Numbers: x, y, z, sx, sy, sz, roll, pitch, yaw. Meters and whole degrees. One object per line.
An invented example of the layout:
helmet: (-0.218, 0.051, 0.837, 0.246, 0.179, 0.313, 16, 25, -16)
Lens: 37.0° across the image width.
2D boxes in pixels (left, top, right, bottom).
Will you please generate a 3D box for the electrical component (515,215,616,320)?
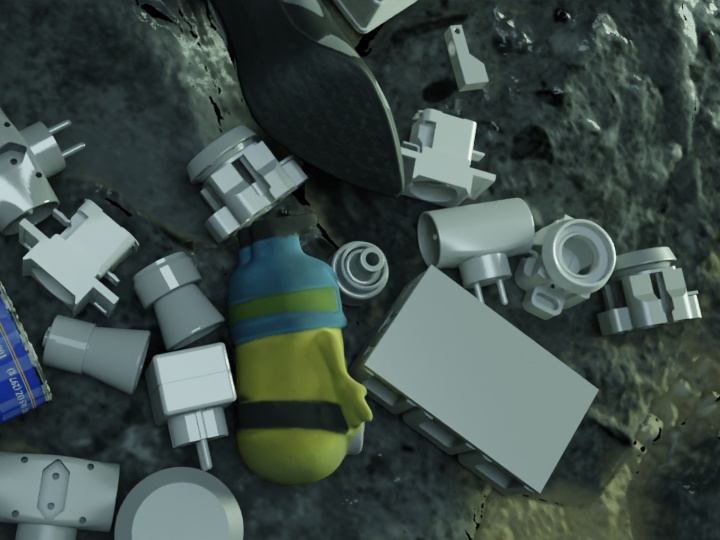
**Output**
electrical component: (0.157, -0.006, 0.814, 0.058, 0.057, 0.078, 26, 70, -8)

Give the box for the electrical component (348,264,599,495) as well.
electrical component: (0.078, 0.081, 0.766, 0.150, 0.062, 0.089, 37, 69, -4)

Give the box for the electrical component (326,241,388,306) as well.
electrical component: (0.000, 0.000, 0.764, 0.043, 0.062, 0.043, 4, 75, -16)

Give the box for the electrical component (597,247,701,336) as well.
electrical component: (0.218, 0.016, 0.826, 0.078, 0.058, 0.057, -8, 81, -17)

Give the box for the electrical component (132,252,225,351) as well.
electrical component: (-0.124, 0.021, 0.732, 0.045, 0.045, 0.055, -27, 85, -21)

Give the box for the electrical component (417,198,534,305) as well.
electrical component: (0.090, -0.010, 0.803, 0.077, 0.044, 0.079, -10, 79, -18)

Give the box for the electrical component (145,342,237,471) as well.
electrical component: (-0.108, 0.094, 0.707, 0.047, 0.066, 0.076, -11, 79, -18)

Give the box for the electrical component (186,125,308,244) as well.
electrical component: (-0.085, -0.064, 0.760, 0.078, 0.058, 0.057, -38, 91, -21)

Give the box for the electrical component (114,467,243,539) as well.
electrical component: (-0.118, 0.169, 0.693, 0.080, 0.051, 0.080, 4, 75, -15)

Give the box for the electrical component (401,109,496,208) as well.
electrical component: (0.059, -0.084, 0.815, 0.081, 0.042, 0.063, 15, 69, -13)

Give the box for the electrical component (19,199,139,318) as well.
electrical component: (-0.188, -0.009, 0.724, 0.081, 0.042, 0.063, 41, 67, -3)

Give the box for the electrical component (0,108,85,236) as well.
electrical component: (-0.227, -0.075, 0.729, 0.079, 0.043, 0.077, -31, 86, -21)

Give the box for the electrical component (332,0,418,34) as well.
electrical component: (0.014, -0.259, 0.839, 0.109, 0.056, 0.108, -37, 88, -21)

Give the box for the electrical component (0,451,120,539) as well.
electrical component: (-0.196, 0.158, 0.677, 0.077, 0.043, 0.079, 9, 74, -14)

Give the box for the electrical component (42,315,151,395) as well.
electrical component: (-0.176, 0.054, 0.712, 0.065, 0.044, 0.044, 16, 72, -7)
